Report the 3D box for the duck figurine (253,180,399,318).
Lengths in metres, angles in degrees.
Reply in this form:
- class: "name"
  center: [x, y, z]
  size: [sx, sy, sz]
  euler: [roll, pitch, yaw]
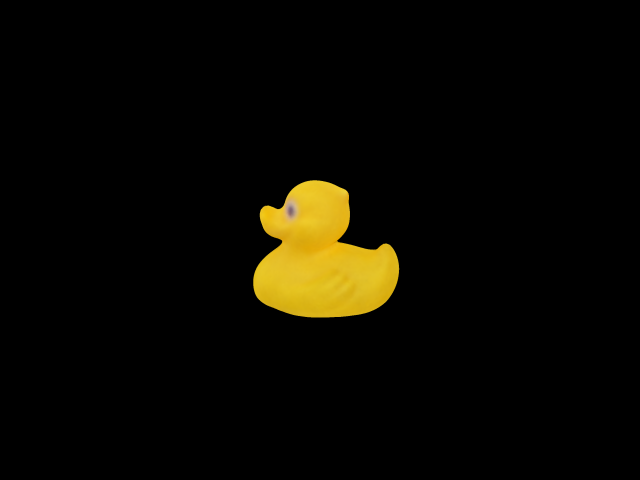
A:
- class: "duck figurine"
  center: [0.004, 0.001, 0.400]
  size: [0.104, 0.086, 0.077]
  euler: [4, 24, 10]
